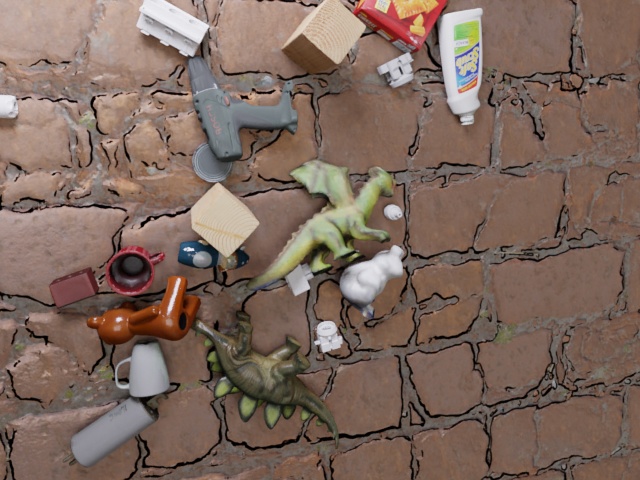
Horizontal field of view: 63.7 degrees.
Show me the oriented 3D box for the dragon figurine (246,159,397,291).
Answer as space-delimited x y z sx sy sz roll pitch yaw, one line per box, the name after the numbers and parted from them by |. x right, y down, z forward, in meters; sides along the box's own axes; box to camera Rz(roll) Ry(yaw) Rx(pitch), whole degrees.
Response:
0.003 -0.058 1.143 0.412 0.245 0.120 -17 -12 -17 | dragon figurine

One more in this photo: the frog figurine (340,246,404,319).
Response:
0.118 0.076 1.168 0.123 0.157 0.139 30 21 12 | frog figurine
